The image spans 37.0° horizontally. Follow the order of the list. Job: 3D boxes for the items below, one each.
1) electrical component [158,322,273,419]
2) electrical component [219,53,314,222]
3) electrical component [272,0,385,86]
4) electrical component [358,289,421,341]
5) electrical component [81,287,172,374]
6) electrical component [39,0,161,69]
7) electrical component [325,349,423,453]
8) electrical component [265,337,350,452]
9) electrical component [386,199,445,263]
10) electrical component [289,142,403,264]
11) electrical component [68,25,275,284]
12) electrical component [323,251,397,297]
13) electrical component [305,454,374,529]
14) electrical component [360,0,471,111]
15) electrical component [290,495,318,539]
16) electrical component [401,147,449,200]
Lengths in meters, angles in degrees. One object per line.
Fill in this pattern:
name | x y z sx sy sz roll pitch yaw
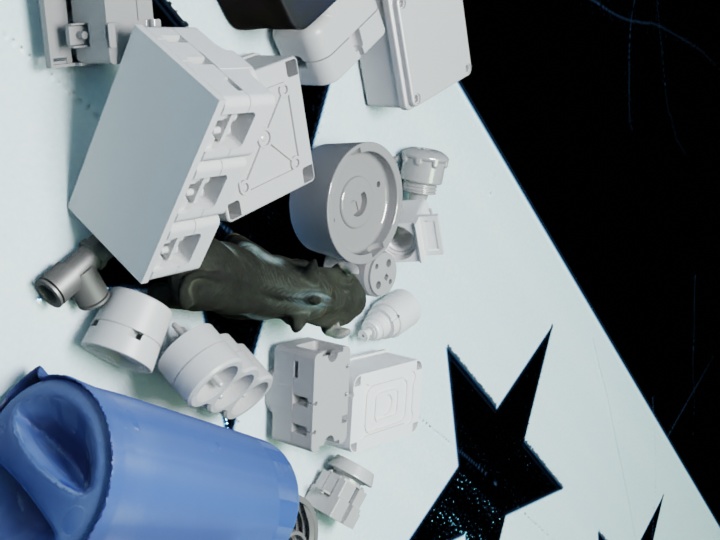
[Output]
electrical component | -0.122 0.069 0.849 0.052 0.073 0.138 -43 163 -2
electrical component | -0.095 -0.106 0.852 0.109 0.056 0.108 -32 123 -44
electrical component | -0.027 -0.208 0.919 0.095 0.054 0.059 -50 134 -33
electrical component | 0.026 0.049 1.060 0.078 0.040 0.040 -32 122 -44
electrical component | -0.170 0.044 0.792 0.055 0.055 0.047 43 60 -48
electrical component | -0.175 -0.200 0.721 0.079 0.063 0.121 -21 114 -49
electrical component | 0.004 0.123 1.034 0.113 0.057 0.078 -8 104 -52
electrical component | -0.047 0.110 0.965 0.050 0.056 0.089 -10 106 -51
electrical component | 0.042 -0.038 1.038 0.063 0.081 0.042 -61 145 -58
electrical component | -0.018 -0.062 0.960 0.108 0.060 0.108 -16 110 -50
electrical component | -0.129 -0.079 0.736 0.062 0.089 0.150 -16 142 -52
electrical component | 0.000 0.000 1.002 0.045 0.055 0.045 -16 110 -50
electrical component | -0.018 0.212 1.038 0.066 0.048 0.055 44 71 -48
electrical component | 0.049 -0.220 1.015 0.109 0.056 0.108 -37 125 -42
electrical component | -0.082 0.241 0.947 0.108 0.060 0.108 -15 110 -50
electrical component | 0.061 -0.090 1.072 0.048 0.048 0.062 -6 110 -52
